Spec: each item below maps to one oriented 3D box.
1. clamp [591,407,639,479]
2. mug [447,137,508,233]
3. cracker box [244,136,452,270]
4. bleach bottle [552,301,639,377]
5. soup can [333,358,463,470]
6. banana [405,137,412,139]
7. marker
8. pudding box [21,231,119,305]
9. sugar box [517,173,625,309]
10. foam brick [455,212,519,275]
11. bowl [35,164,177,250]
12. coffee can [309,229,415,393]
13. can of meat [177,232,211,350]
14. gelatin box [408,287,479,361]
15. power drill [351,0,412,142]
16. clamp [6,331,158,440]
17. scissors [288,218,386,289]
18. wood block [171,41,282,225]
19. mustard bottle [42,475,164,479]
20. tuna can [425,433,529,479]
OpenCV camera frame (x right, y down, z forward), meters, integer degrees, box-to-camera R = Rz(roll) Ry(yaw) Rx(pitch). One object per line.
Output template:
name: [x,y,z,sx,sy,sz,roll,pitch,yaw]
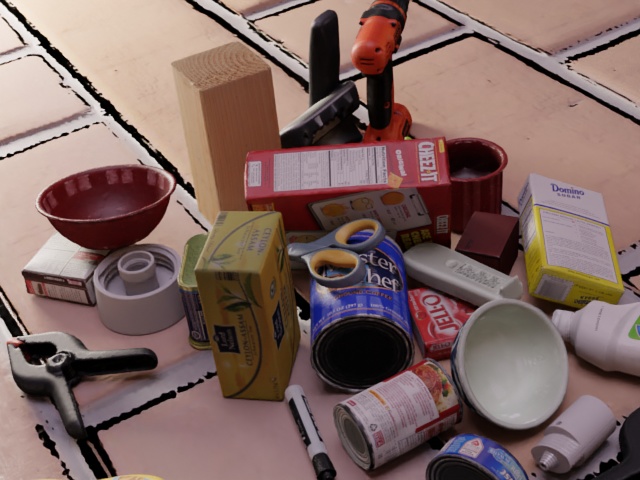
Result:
clamp: [0.290,0.198,0.927,0.165,0.036,0.209,7,37,19]
mug: [0.162,-0.064,1.257,0.117,0.081,0.093,9,40,19]
cracker box: [0.034,-0.037,1.165,0.214,0.164,0.072,-4,60,4]
bleach bottle: [0.353,0.096,1.034,0.251,0.068,0.102,8,38,23]
soup can: [0.072,0.161,0.986,0.102,0.068,0.069,-24,40,-20]
banana: [0.022,-0.085,1.325,0.198,0.069,0.037,-4,-8,14]
marker: [-0.009,0.183,1.009,0.020,0.020,0.121,-14,37,-10]
pudding box: [-0.280,0.023,1.249,0.090,0.039,0.113,7,37,20]
sugar box: [0.270,0.002,1.165,0.093,0.048,0.176,16,35,-6]
foam brick: [0.184,0.013,1.178,0.053,0.051,0.078,11,40,23]
bowl: [-0.242,-0.032,1.228,0.162,0.055,0.162,-5,26,2]
coffee can: [0.040,0.069,1.082,0.103,0.103,0.140,-5,37,3]
can of meat: [-0.117,0.052,1.145,0.057,0.084,0.102,-5,37,5]
gelatin box: [0.132,0.083,1.111,0.073,0.030,0.089,-11,37,-5]
power drill: [0.085,-0.218,1.387,0.057,0.187,0.184,5,40,17]
clamp: [-0.252,0.130,1.101,0.172,0.039,0.120,27,47,36]
scissors: [-0.007,0.001,1.101,0.096,0.016,0.202,-43,33,-16]
wood block: [-0.104,-0.116,1.264,0.090,0.206,0.090,-23,40,-20]
mustard bottle: [-0.178,0.246,0.920,0.191,0.058,0.096,-5,31,3]
tuna can: [0.134,0.206,0.901,0.086,0.086,0.033,20,42,31]
